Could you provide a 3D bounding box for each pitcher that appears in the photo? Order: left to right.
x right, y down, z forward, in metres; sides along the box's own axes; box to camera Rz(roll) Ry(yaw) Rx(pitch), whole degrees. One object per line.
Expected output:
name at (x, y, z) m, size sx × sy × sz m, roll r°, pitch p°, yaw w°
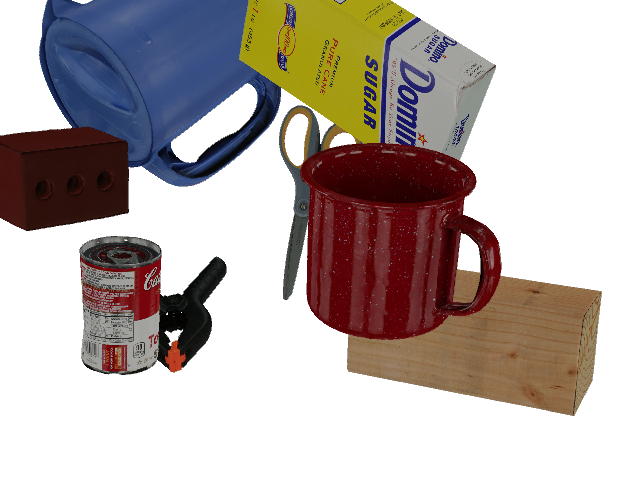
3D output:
pitcher at (-0.098, -0.167, 0.901) m, size 0.145 × 0.149 × 0.242 m, roll 27°, pitch 51°, yaw 32°

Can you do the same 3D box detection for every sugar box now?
sugar box at (0.027, -0.122, 0.735) m, size 0.176 × 0.093 × 0.048 m, roll 37°, pitch 52°, yaw 20°

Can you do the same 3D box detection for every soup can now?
soup can at (-0.171, 0.055, 0.910) m, size 0.068 × 0.102 × 0.068 m, roll 4°, pitch 19°, yaw -2°

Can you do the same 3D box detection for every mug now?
mug at (0.044, 0.004, 0.571) m, size 0.117 × 0.081 × 0.093 m, roll 19°, pitch 29°, yaw 32°

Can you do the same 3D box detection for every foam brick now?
foam brick at (-0.174, -0.043, 0.710) m, size 0.078 × 0.053 × 0.051 m, roll -13°, pitch 25°, yaw -38°

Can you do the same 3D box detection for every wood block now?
wood block at (0.136, 0.081, 0.956) m, size 0.206 × 0.090 × 0.090 m, roll 8°, pitch 15°, yaw 23°

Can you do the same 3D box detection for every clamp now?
clamp at (-0.148, 0.072, 1.145) m, size 0.120 × 0.039 × 0.171 m, roll -16°, pitch 39°, yaw -8°

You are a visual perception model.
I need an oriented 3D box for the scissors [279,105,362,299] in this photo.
scissors at (0.001, -0.042, 1.094) m, size 0.096 × 0.202 × 0.016 m, roll -5°, pitch -11°, yaw -3°
